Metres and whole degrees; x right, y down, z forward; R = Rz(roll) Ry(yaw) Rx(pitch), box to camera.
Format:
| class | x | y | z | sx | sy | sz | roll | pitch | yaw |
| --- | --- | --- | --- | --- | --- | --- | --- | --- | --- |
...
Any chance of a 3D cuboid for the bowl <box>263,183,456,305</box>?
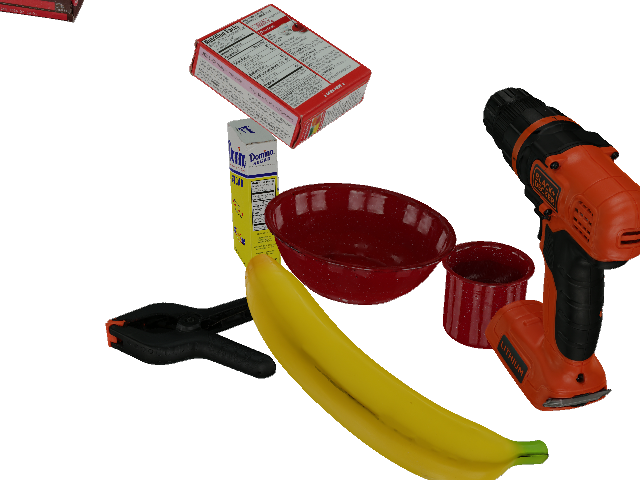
| class | x | y | z | sx | sy | sz | roll | pitch | yaw |
| --- | --- | --- | --- | --- | --- | --- | --- | --- | --- |
| bowl | 0.030 | 0.009 | 0.898 | 0.162 | 0.055 | 0.162 | 6 | 26 | -3 |

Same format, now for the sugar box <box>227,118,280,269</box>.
| class | x | y | z | sx | sy | sz | roll | pitch | yaw |
| --- | --- | --- | --- | --- | --- | --- | --- | --- | --- |
| sugar box | -0.082 | -0.053 | 1.312 | 0.048 | 0.176 | 0.093 | -11 | 26 | -16 |

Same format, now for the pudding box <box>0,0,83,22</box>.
| class | x | y | z | sx | sy | sz | roll | pitch | yaw |
| --- | --- | --- | --- | --- | --- | --- | --- | --- | --- |
| pudding box | -0.237 | -0.226 | 0.884 | 0.090 | 0.039 | 0.113 | 8 | 37 | -5 |

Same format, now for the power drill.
| class | x | y | z | sx | sy | sz | roll | pitch | yaw |
| --- | --- | --- | --- | --- | --- | --- | --- | --- | --- |
| power drill | 0.154 | 0.006 | 0.728 | 0.057 | 0.188 | 0.184 | -10 | 34 | -12 |

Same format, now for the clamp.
| class | x | y | z | sx | sy | sz | roll | pitch | yaw |
| --- | --- | --- | --- | --- | --- | --- | --- | --- | --- |
| clamp | -0.120 | 0.085 | 1.048 | 0.171 | 0.039 | 0.120 | 7 | 27 | 4 |

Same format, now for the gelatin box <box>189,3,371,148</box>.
| class | x | y | z | sx | sy | sz | roll | pitch | yaw |
| --- | --- | --- | --- | --- | --- | --- | --- | --- | --- |
| gelatin box | -0.025 | -0.105 | 0.668 | 0.089 | 0.030 | 0.073 | 36 | 48 | 17 |

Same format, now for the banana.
| class | x | y | z | sx | sy | sz | roll | pitch | yaw |
| --- | --- | --- | --- | --- | --- | --- | --- | --- | --- |
| banana | 0.023 | 0.073 | 0.563 | 0.198 | 0.037 | 0.069 | 35 | 20 | 19 |

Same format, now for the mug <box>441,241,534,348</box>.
| class | x | y | z | sx | sy | sz | roll | pitch | yaw |
| --- | --- | --- | --- | --- | --- | --- | --- | --- | --- |
| mug | 0.166 | 0.052 | 1.104 | 0.093 | 0.081 | 0.117 | -4 | 28 | -9 |
